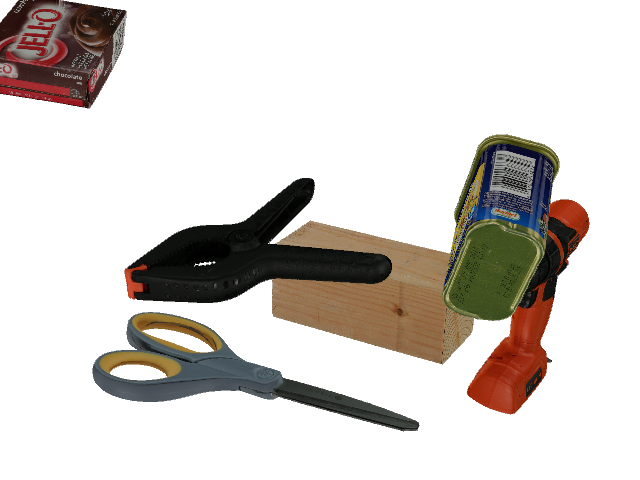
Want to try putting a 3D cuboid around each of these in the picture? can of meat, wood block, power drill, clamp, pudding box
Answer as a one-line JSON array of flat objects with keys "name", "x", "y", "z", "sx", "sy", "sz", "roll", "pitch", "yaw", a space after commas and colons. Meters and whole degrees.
[{"name": "can of meat", "x": 0.122, "y": -0.006, "z": 0.728, "sx": 0.057, "sy": 0.084, "sz": 0.102, "roll": 16, "pitch": -41, "yaw": 2}, {"name": "wood block", "x": 0.057, "y": 0.053, "z": 1.163, "sx": 0.206, "sy": 0.091, "sz": 0.090, "roll": 14, "pitch": 27, "yaw": 26}, {"name": "power drill", "x": 0.191, "y": 0.067, "z": 1.003, "sx": 0.057, "sy": 0.188, "sz": 0.184, "roll": 24, "pitch": 31, "yaw": 24}, {"name": "clamp", "x": -0.064, "y": 0.005, "z": 0.906, "sx": 0.209, "sy": 0.036, "sz": 0.165, "roll": -12, "pitch": 33, "yaw": -14}, {"name": "pudding box", "x": -0.212, "y": -0.153, "z": 0.853, "sx": 0.090, "sy": 0.039, "sz": 0.113, "roll": 10, "pitch": 35, "yaw": 0}]

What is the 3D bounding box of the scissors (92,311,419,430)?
[{"name": "scissors", "x": -0.051, "y": 0.089, "z": 0.630, "sx": 0.202, "sy": 0.016, "sz": 0.096, "roll": 21, "pitch": 30, "yaw": 33}]
